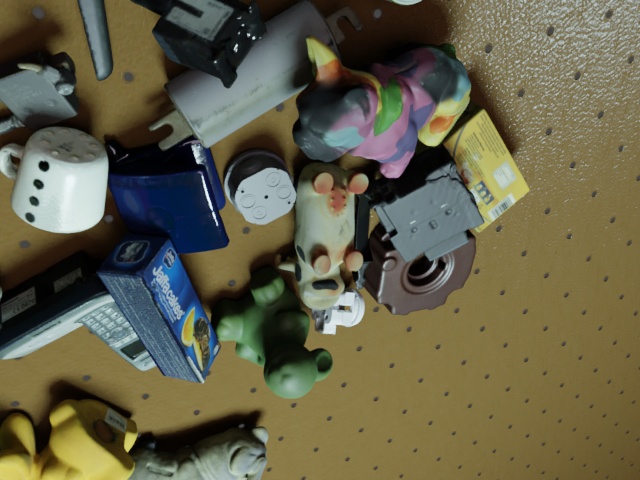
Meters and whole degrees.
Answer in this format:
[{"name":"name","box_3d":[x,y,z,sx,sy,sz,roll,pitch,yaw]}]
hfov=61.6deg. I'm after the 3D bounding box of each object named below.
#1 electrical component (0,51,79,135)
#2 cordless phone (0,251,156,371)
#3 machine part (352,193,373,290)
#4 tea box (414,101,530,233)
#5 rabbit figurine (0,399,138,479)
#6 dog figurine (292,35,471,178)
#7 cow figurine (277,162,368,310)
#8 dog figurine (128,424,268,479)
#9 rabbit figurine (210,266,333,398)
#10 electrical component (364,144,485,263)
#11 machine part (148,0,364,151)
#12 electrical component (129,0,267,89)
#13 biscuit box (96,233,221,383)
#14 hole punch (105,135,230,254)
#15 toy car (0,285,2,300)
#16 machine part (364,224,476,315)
[{"name":"electrical component","box_3d":[-0.268,-0.132,0.490,0.102,0.045,0.078,-15,142,-1]},{"name":"cordless phone","box_3d":[-0.279,0.118,0.649,0.147,0.089,0.184,-30,133,-3]},{"name":"machine part","box_3d":[0.055,-0.011,0.722,0.039,0.084,0.138,4,114,2]},{"name":"tea box","box_3d":[0.199,-0.100,0.724,0.098,0.068,0.169,-40,128,6]},{"name":"rabbit figurine","box_3d":[-0.353,0.301,0.713,0.173,0.122,0.162,-43,124,8]},{"name":"dog figurine","box_3d":[0.063,-0.148,0.539,0.191,0.108,0.219,-43,164,9]},{"name":"cow figurine","box_3d":[-0.001,-0.002,0.680,0.085,0.127,0.194,-7,110,-21]},{"name":"dog figurine","box_3d":[-0.194,0.336,0.834,0.190,0.121,0.172,36,69,-20]},{"name":"rabbit figurine","box_3d":[-0.056,0.149,0.712,0.121,0.170,0.158,-34,128,1]},{"name":"electrical component","box_3d":[0.133,-0.036,0.667,0.115,0.058,0.134,-29,128,15]},{"name":"machine part","box_3d":[-0.067,-0.170,0.551,0.243,0.079,0.079,-33,129,-1]},{"name":"electrical component","box_3d":[-0.119,-0.202,0.501,0.075,0.119,0.047,-62,166,-10]},{"name":"biscuit box","box_3d":[-0.180,0.085,0.628,0.063,0.059,0.202,6,135,19]},{"name":"hole punch","box_3d":[-0.163,-0.042,0.589,0.116,0.092,0.142,-18,132,-8]},{"name":"toy car","box_3d":[-0.429,0.032,0.536,0.201,0.056,0.073,33,104,-37]},{"name":"machine part","box_3d":[0.149,0.034,0.801,0.179,0.056,0.179,-12,126,-17]}]
